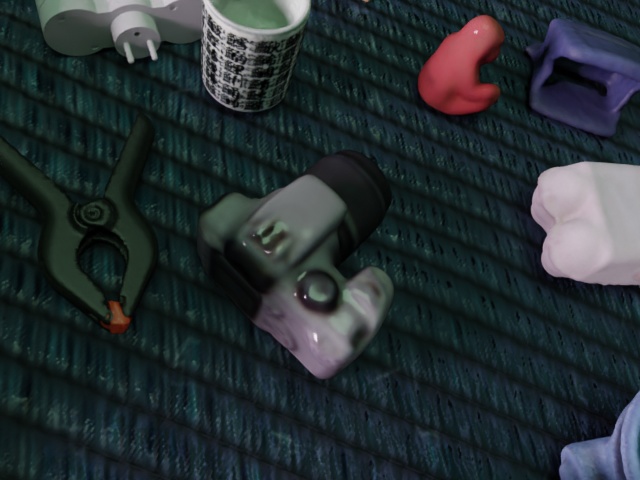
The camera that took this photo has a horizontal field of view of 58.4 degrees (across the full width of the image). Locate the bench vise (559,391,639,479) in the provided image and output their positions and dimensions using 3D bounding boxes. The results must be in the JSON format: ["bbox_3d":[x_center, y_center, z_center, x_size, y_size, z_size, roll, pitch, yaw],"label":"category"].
[{"bbox_3d":[0.288,0.121,0.358,0.208,0.219,0.121,-21,73,-21],"label":"bench vise"}]

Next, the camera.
[{"bbox_3d":[0.004,0.001,0.408,0.143,0.100,0.137,43,64,7],"label":"camera"}]

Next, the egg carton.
[{"bbox_3d":[0.259,-0.011,0.495,0.150,0.069,0.107,1,66,-13],"label":"egg carton"}]

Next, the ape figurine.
[{"bbox_3d":[0.134,-0.162,0.518,0.076,0.092,0.078,-1,67,-14],"label":"ape figurine"}]

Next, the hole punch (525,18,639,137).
[{"bbox_3d":[0.267,-0.172,0.556,0.109,0.091,0.101,18,64,-6],"label":"hole punch"}]
